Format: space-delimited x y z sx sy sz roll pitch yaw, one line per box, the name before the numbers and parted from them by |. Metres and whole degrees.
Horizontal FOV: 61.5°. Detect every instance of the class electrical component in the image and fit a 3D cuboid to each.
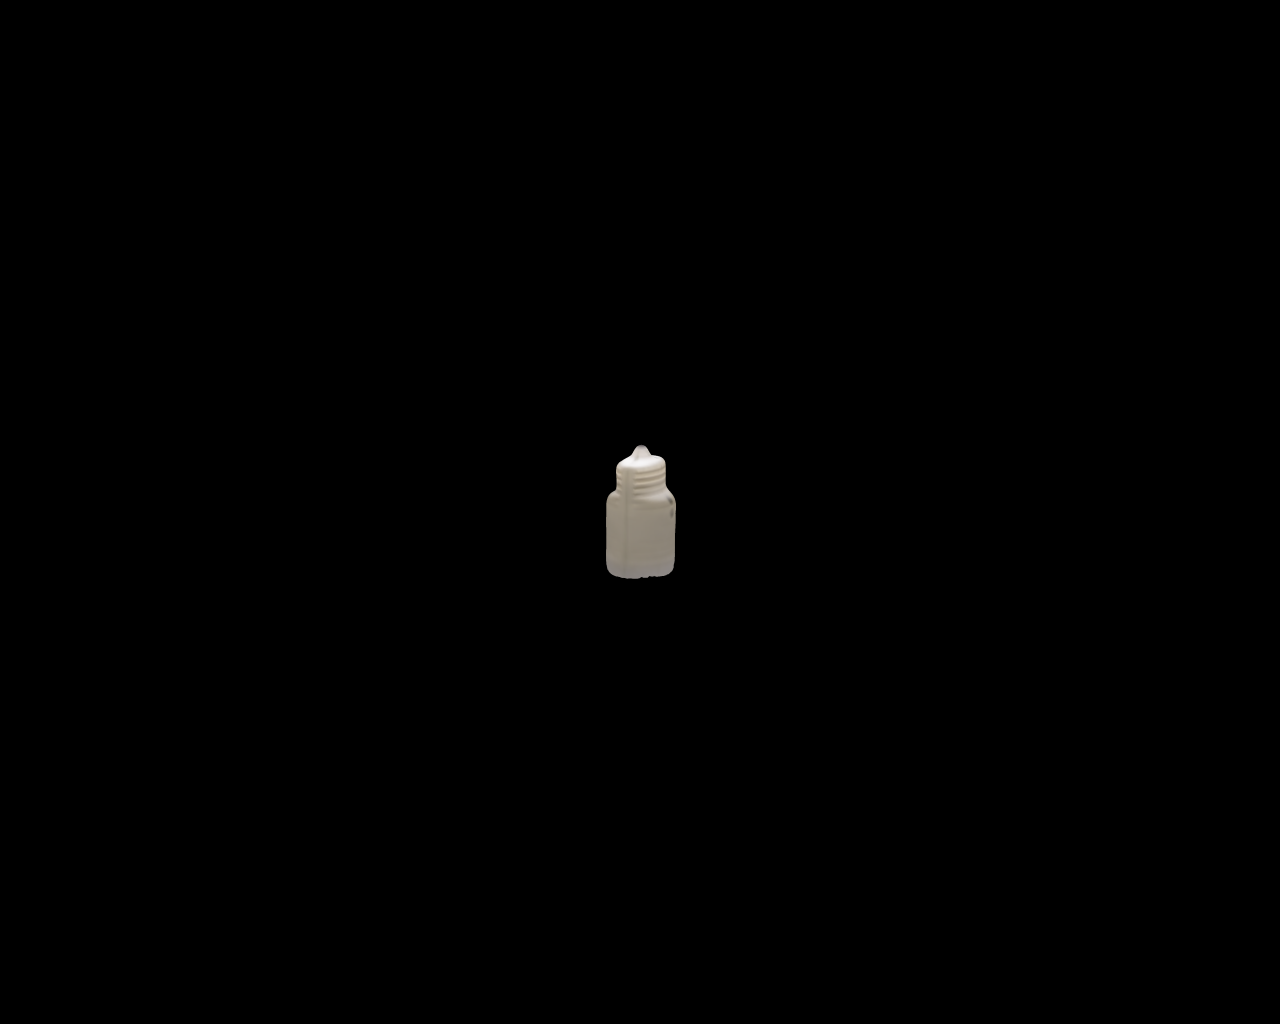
electrical component | 0.001 -0.003 0.650 0.043 0.080 0.043 0 14 0
